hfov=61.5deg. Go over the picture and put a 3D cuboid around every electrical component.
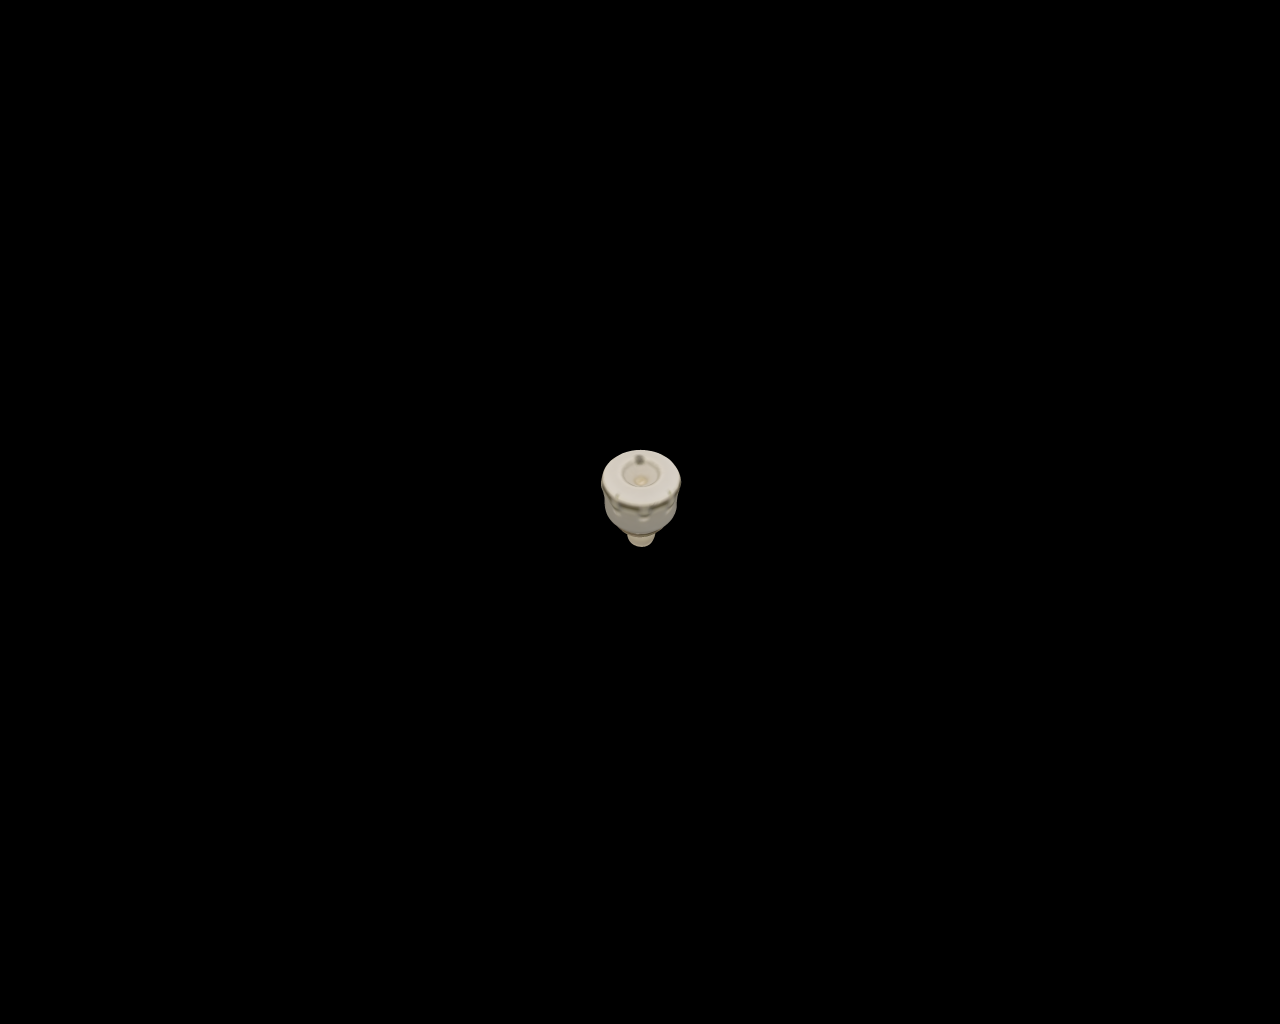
[{"bbox_3d":[0.001,-0.003,0.650,0.048,0.048,0.062,0,-42,0],"label":"electrical component"}]
